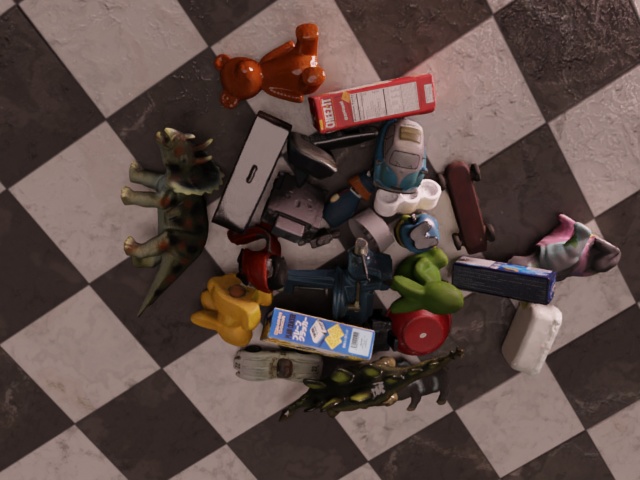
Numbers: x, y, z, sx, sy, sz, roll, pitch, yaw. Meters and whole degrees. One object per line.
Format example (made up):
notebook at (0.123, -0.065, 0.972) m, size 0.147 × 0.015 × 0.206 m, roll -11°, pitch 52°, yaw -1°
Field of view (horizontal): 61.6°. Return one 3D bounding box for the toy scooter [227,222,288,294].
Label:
toy scooter at (-0.132, 0.023, 1.103) m, size 0.135 × 0.075 × 0.184 m, roll -3°, pitch 67°, yaw 14°

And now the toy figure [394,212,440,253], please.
toy figure at (0.193, -0.016, 1.082) m, size 0.089 × 0.180 × 0.082 m, roll 2°, pitch 97°, yaw 8°

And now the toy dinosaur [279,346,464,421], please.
toy dinosaur at (0.093, 0.302, 1.116) m, size 0.471 × 0.198 × 0.105 m, roll -28°, pitch 69°, yaw 22°

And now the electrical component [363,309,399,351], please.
electrical component at (0.130, 0.206, 1.175) m, size 0.048 × 0.119 × 0.074 m, roll 0°, pitch 109°, yaw -11°

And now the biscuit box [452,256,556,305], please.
biscuit box at (0.386, 0.084, 1.134) m, size 0.203 × 0.059 × 0.062 m, roll 10°, pitch 109°, yaw 32°

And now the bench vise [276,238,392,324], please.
bench vise at (0.026, 0.086, 1.111) m, size 0.241 × 0.129 × 0.223 m, roll 3°, pitch 142°, yaw 5°

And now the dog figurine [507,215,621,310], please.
dog figurine at (0.515, 0.064, 1.173) m, size 0.191 × 0.108 × 0.219 m, roll 31°, pitch 106°, yaw -15°

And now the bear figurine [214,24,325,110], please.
bear figurine at (-0.098, -0.317, 1.000) m, size 0.196 × 0.132 × 0.120 m, roll -5°, pitch 86°, yaw -8°

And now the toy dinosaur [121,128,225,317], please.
toy dinosaur at (-0.288, -0.035, 1.077) m, size 0.192 × 0.131 × 0.404 m, roll 1°, pitch 113°, yaw -4°

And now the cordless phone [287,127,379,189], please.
cordless phone at (0.030, -0.175, 1.037) m, size 0.184 × 0.147 × 0.088 m, roll -13°, pitch 114°, yaw 2°

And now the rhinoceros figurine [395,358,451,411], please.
rhinoceros figurine at (0.209, 0.329, 1.242) m, size 0.190 × 0.073 × 0.112 m, roll -2°, pitch 108°, yaw -4°

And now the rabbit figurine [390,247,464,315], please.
rabbit figurine at (0.221, 0.095, 1.110) m, size 0.159 × 0.170 × 0.121 m, roll -6°, pitch 108°, yaw -15°

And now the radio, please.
radio at (-0.131, -0.135, 1.045) m, size 0.073 × 0.131 × 0.229 m, roll 25°, pitch 104°, yaw -11°

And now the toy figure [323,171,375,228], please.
toy figure at (0.067, -0.093, 1.113) m, size 0.154 × 0.064 × 0.058 m, roll -44°, pitch 68°, yaw 4°

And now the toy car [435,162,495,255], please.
toy car at (0.310, -0.068, 1.141) m, size 0.089 × 0.053 × 0.202 m, roll -18°, pitch 103°, yaw 6°

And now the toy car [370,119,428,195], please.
toy car at (0.164, -0.176, 1.049) m, size 0.109 × 0.103 × 0.161 m, roll 12°, pitch 72°, yaw -6°

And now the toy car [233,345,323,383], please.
toy car at (-0.094, 0.282, 1.213) m, size 0.202 × 0.056 × 0.073 m, roll 3°, pitch 107°, yaw -6°

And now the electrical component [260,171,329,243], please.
electrical component at (-0.052, -0.060, 1.074) m, size 0.115 × 0.134 × 0.058 m, roll 20°, pitch 145°, yaw -10°

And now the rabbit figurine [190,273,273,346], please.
rabbit figurine at (-0.188, 0.161, 1.137) m, size 0.162 × 0.122 × 0.173 m, roll 9°, pitch 132°, yaw 4°

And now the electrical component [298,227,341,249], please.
electrical component at (-0.002, -0.003, 1.130) m, size 0.094 × 0.063 × 0.021 m, roll -19°, pitch 107°, yaw 2°
